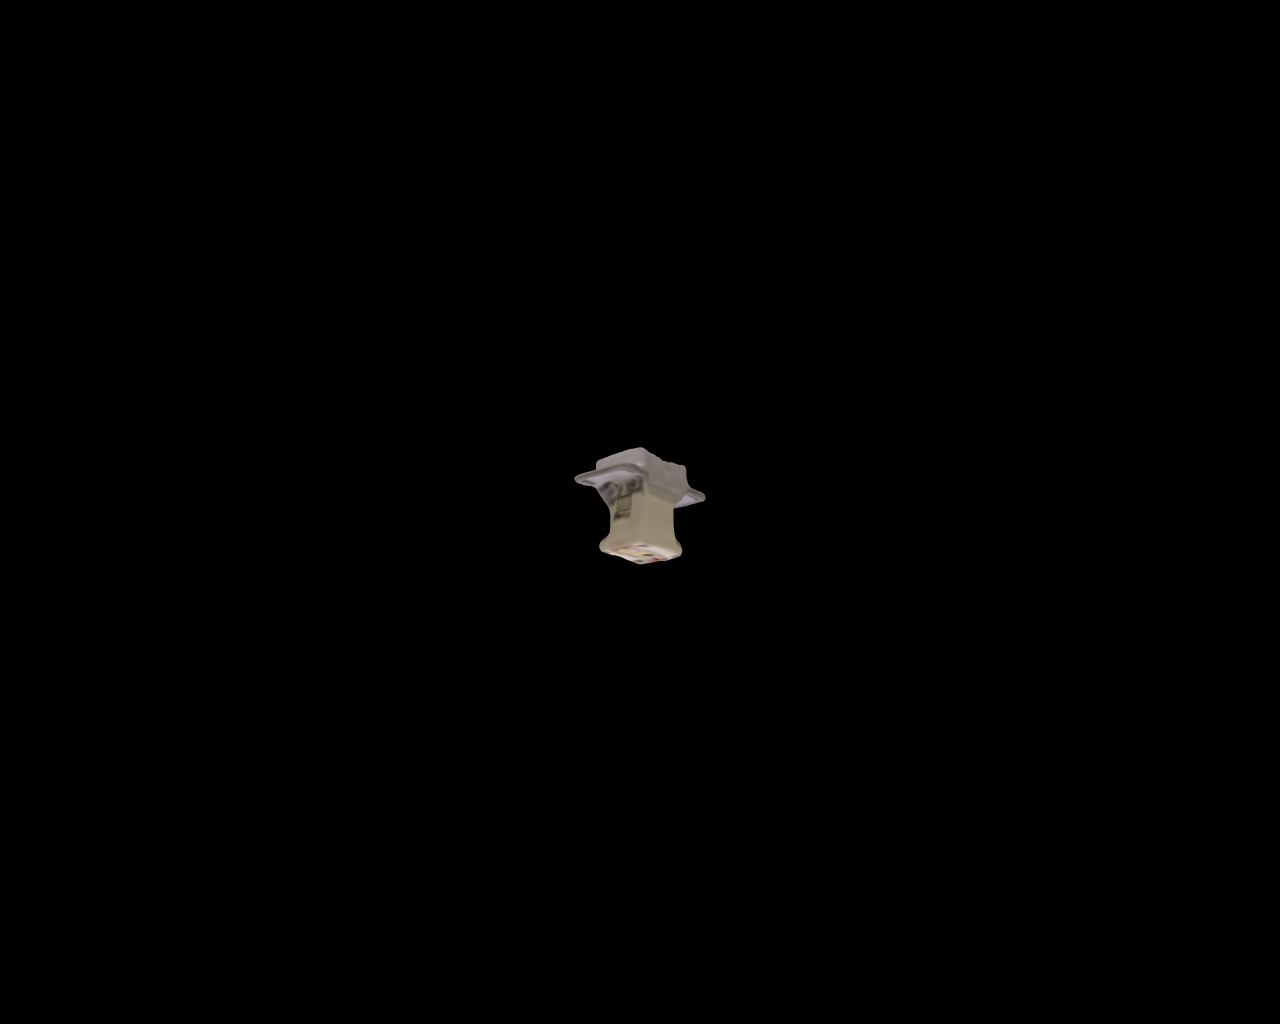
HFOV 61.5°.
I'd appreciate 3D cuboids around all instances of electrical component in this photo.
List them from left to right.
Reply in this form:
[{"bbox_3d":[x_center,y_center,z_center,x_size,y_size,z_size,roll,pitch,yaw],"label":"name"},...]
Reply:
[{"bbox_3d":[0.001,-0.003,0.650,0.042,0.064,0.081,-14,-22,38],"label":"electrical component"}]
